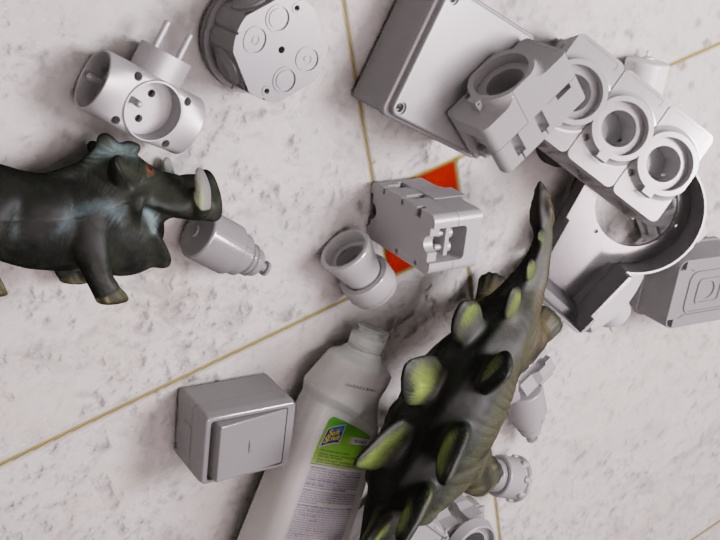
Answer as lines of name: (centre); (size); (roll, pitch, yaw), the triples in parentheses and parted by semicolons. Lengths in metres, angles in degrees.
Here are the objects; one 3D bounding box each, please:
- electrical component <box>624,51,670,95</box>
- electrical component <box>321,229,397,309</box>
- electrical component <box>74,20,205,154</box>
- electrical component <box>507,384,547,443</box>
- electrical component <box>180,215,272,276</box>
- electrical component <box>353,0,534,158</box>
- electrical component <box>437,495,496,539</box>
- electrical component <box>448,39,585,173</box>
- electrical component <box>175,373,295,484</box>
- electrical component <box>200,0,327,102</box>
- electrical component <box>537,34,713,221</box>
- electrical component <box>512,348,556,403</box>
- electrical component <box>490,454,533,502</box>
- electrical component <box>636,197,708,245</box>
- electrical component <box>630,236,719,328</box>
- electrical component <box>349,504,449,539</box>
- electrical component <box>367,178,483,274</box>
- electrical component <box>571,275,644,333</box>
electrical component: (0.257, -0.160, 0.987); (0.040, 0.040, 0.078); (-5, 115, -33)
electrical component: (0.000, 0.000, 0.883); (0.045, 0.045, 0.055); (-44, 130, -9)
electrical component: (-0.139, -0.128, 0.723); (0.077, 0.044, 0.079); (24, 97, -40)
electrical component: (0.166, 0.141, 1.071); (0.040, 0.040, 0.078); (-30, 127, -20)
electrical component: (-0.099, -0.016, 0.809); (0.078, 0.040, 0.040); (30, 93, -40)
electrical component: (0.067, -0.159, 0.844); (0.109, 0.056, 0.108); (20, 100, -39)
electrical component: (0.098, 0.262, 1.072); (0.078, 0.057, 0.058); (-16, 120, -28)
electrical component: (0.118, -0.129, 0.822); (0.089, 0.050, 0.055); (-44, 130, -8)
electrical component: (-0.094, 0.127, 0.869); (0.096, 0.061, 0.061); (-7, 116, -32)
electrical component: (-0.067, -0.160, 0.754); (0.080, 0.051, 0.080); (-15, 120, -29)
electrical component: (0.213, -0.120, 0.919); (0.150, 0.062, 0.089); (35, 90, -11)
electrical component: (0.143, 0.090, 1.019); (0.057, 0.058, 0.078); (-43, 125, -12)
electrical component: (0.139, 0.207, 1.084); (0.062, 0.048, 0.048); (16, 102, -32)
electrical component: (0.306, -0.053, 1.064); (0.078, 0.058, 0.057); (-42, 132, -11)
electrical component: (0.341, 0.010, 1.119); (0.113, 0.057, 0.078); (-6, 115, -33)
electrical component: (0.023, 0.254, 1.017); (0.096, 0.061, 0.062); (-45, 130, 2)
electrical component: (0.055, -0.038, 0.873); (0.056, 0.089, 0.050); (-9, 117, -32)
electrical component: (0.245, 0.031, 1.070); (0.077, 0.044, 0.079); (-45, 130, -9)
